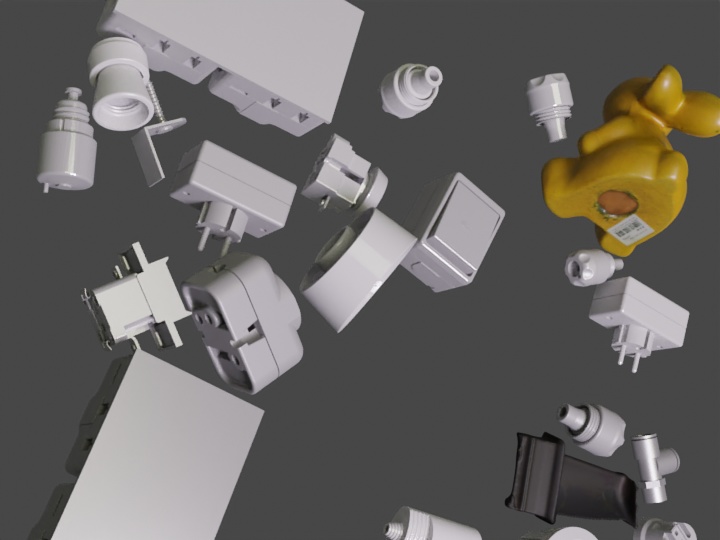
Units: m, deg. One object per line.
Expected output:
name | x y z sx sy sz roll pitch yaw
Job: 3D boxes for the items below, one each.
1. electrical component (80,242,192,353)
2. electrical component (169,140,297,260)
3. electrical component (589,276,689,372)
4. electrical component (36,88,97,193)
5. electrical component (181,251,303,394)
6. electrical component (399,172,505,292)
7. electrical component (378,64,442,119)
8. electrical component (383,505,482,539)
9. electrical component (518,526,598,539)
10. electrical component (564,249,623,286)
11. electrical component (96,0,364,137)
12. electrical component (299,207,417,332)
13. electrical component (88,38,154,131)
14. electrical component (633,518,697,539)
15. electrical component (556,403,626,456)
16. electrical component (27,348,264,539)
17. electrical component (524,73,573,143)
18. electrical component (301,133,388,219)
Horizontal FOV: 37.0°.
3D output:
electrical component | -0.165 0.025 0.784 0.064 0.042 0.081 -24 93 -30
electrical component | -0.104 -0.045 0.831 0.083 0.047 0.075 26 69 -24
electrical component | 0.263 0.060 1.030 0.083 0.047 0.075 28 68 -24
electrical component | -0.212 -0.094 0.780 0.040 0.040 0.078 9 76 -29
electrical component | -0.085 0.037 0.811 0.059 0.054 0.095 -35 117 -31
electrical component | 0.080 -0.038 0.931 0.062 0.061 0.096 38 64 -19
electrical component | 0.047 -0.159 0.934 0.043 0.062 0.043 6 77 -30
electrical component | 0.055 0.221 0.877 0.081 0.043 0.043 23 70 -25
electrical component | 0.173 0.263 0.934 0.080 0.051 0.080 6 77 -30
electrical component | 0.227 -0.003 1.028 0.061 0.035 0.035 -5 83 -33
electrical component | -0.102 -0.195 0.854 0.186 0.060 0.105 25 69 -25
electrical component | 0.000 0.000 0.858 0.064 0.099 0.099 42 63 -11
electrical component | -0.178 -0.138 0.799 0.045 0.045 0.055 5 58 -30
electrical component | 0.286 0.253 1.006 0.040 0.046 0.040 6 77 -30
electrical component | 0.208 0.142 0.984 0.062 0.043 0.043 28 68 -22
electrical component | -0.157 0.164 0.751 0.105 0.060 0.186 30 67 -23
electrical component | 0.182 -0.153 1.025 0.043 0.043 0.062 -11 88 -32
electrical component | -0.011 -0.073 0.894 0.055 0.048 0.066 30 67 -14
